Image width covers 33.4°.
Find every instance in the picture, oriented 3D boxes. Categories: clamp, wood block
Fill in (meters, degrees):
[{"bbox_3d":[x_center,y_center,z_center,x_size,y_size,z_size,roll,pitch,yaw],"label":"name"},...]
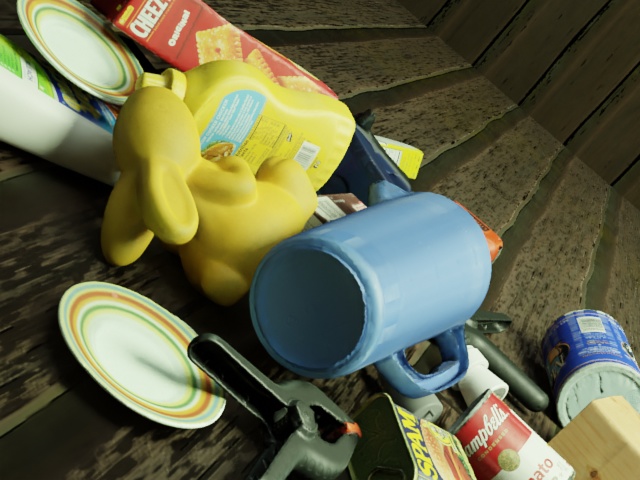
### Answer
[{"bbox_3d":[-0.029,0.122,0.744,0.171,0.039,0.120,17,50,-63],"label":"clamp"},{"bbox_3d":[0.154,0.091,1.170,0.210,0.036,0.164,34,20,-16],"label":"clamp"},{"bbox_3d":[0.318,0.258,1.028,0.206,0.091,0.090,50,22,26],"label":"wood block"}]

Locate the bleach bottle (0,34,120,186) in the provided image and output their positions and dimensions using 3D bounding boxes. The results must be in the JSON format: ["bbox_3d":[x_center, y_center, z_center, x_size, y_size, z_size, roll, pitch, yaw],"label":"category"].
[{"bbox_3d":[-0.210,-0.100,0.885,0.250,0.068,0.103,27,22,-39],"label":"bleach bottle"}]

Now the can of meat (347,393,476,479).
[{"bbox_3d":[0.071,0.177,0.807,0.083,0.057,0.102,32,22,-31],"label":"can of meat"}]

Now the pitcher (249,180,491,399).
[{"bbox_3d":[0.048,0.045,0.867,0.149,0.145,0.242,24,17,21],"label":"pitcher"}]

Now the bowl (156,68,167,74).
[{"bbox_3d":[-0.140,-0.122,1.068,0.162,0.055,0.162,35,20,-15],"label":"bowl"}]

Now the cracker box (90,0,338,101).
[{"bbox_3d":[-0.103,-0.183,1.020,0.213,0.072,0.164,33,5,-26],"label":"cracker box"}]

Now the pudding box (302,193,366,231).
[{"bbox_3d":[-0.006,0.001,0.992,0.039,0.090,0.113,45,21,18],"label":"pudding box"}]

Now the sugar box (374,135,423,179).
[{"bbox_3d":[0.054,-0.114,1.376,0.093,0.048,0.175,20,11,29],"label":"sugar box"}]

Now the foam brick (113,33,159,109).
[{"bbox_3d":[-0.197,-0.145,0.980,0.051,0.078,0.052,50,20,27],"label":"foam brick"}]

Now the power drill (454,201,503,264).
[{"bbox_3d":[0.141,-0.016,1.351,0.184,0.057,0.187,46,22,23],"label":"power drill"}]

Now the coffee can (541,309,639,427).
[{"bbox_3d":[0.313,0.155,1.223,0.102,0.103,0.140,36,20,-10],"label":"coffee can"}]

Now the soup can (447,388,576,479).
[{"bbox_3d":[0.161,0.188,0.926,0.102,0.069,0.068,44,20,8],"label":"soup can"}]

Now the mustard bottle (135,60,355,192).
[{"bbox_3d":[-0.070,-0.103,0.921,0.191,0.096,0.058,18,33,-32],"label":"mustard bottle"}]
